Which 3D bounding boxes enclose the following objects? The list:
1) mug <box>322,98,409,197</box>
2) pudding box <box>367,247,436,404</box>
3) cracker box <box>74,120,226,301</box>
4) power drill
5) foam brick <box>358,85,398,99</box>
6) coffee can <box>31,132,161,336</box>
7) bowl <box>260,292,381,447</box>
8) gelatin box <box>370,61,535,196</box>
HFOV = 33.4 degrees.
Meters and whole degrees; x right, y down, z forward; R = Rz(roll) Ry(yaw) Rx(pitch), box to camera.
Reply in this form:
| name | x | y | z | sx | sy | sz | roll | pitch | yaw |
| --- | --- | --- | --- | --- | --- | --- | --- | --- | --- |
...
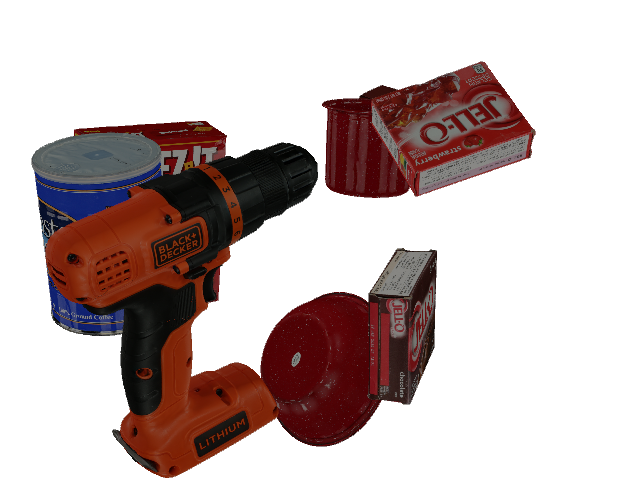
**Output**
| name | x | y | z | sx | sy | sz | roll | pitch | yaw |
| --- | --- | --- | --- | --- | --- | --- | --- | --- | --- |
| mug | 0.058 | -0.087 | 1.006 | 0.117 | 0.081 | 0.093 | 2 | 15 | -2 |
| pudding box | 0.066 | 0.065 | 0.851 | 0.039 | 0.090 | 0.113 | 5 | 20 | 13 |
| cracker box | -0.196 | -0.023 | 1.233 | 0.163 | 0.214 | 0.072 | -8 | 24 | -30 |
| power drill | -0.073 | 0.042 | 0.671 | 0.184 | 0.188 | 0.057 | -24 | 35 | -31 |
| foam brick | 0.086 | -0.139 | 1.231 | 0.078 | 0.053 | 0.051 | 23 | 34 | 28 |
| coffee can | -0.178 | -0.007 | 0.882 | 0.103 | 0.140 | 0.103 | 0 | 25 | 0 |
| bowl | -0.008 | 0.124 | 1.079 | 0.162 | 0.162 | 0.055 | 0 | -16 | 42 |
| gelatin box | 0.088 | -0.077 | 0.720 | 0.089 | 0.073 | 0.030 | -20 | -35 | -10 |
